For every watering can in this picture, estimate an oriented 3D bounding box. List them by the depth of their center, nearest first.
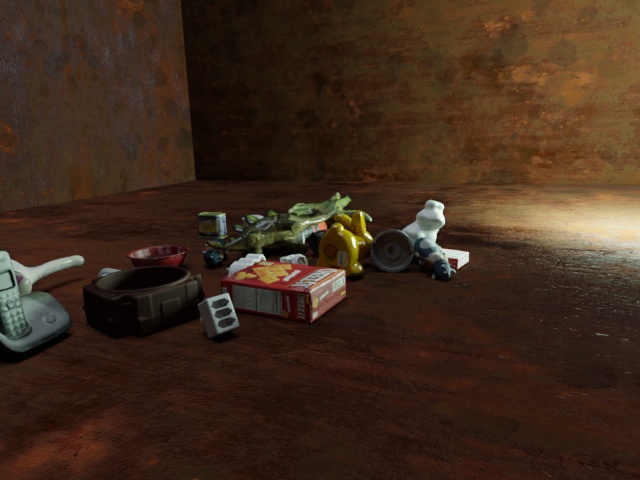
[{"bbox_3d":[-0.712,0.088,1.183,0.350,0.103,0.225,-12,16,-34],"label":"watering can"}]

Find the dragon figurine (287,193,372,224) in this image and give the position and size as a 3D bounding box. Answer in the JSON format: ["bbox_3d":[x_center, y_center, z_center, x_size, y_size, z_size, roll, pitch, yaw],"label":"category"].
[{"bbox_3d":[0.006,-0.093,1.856,0.243,0.121,0.412,-8,10,-16],"label":"dragon figurine"}]

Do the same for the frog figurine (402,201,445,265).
[{"bbox_3d":[0.274,-0.027,1.386,0.138,0.158,0.123,-11,13,-36],"label":"frog figurine"}]
